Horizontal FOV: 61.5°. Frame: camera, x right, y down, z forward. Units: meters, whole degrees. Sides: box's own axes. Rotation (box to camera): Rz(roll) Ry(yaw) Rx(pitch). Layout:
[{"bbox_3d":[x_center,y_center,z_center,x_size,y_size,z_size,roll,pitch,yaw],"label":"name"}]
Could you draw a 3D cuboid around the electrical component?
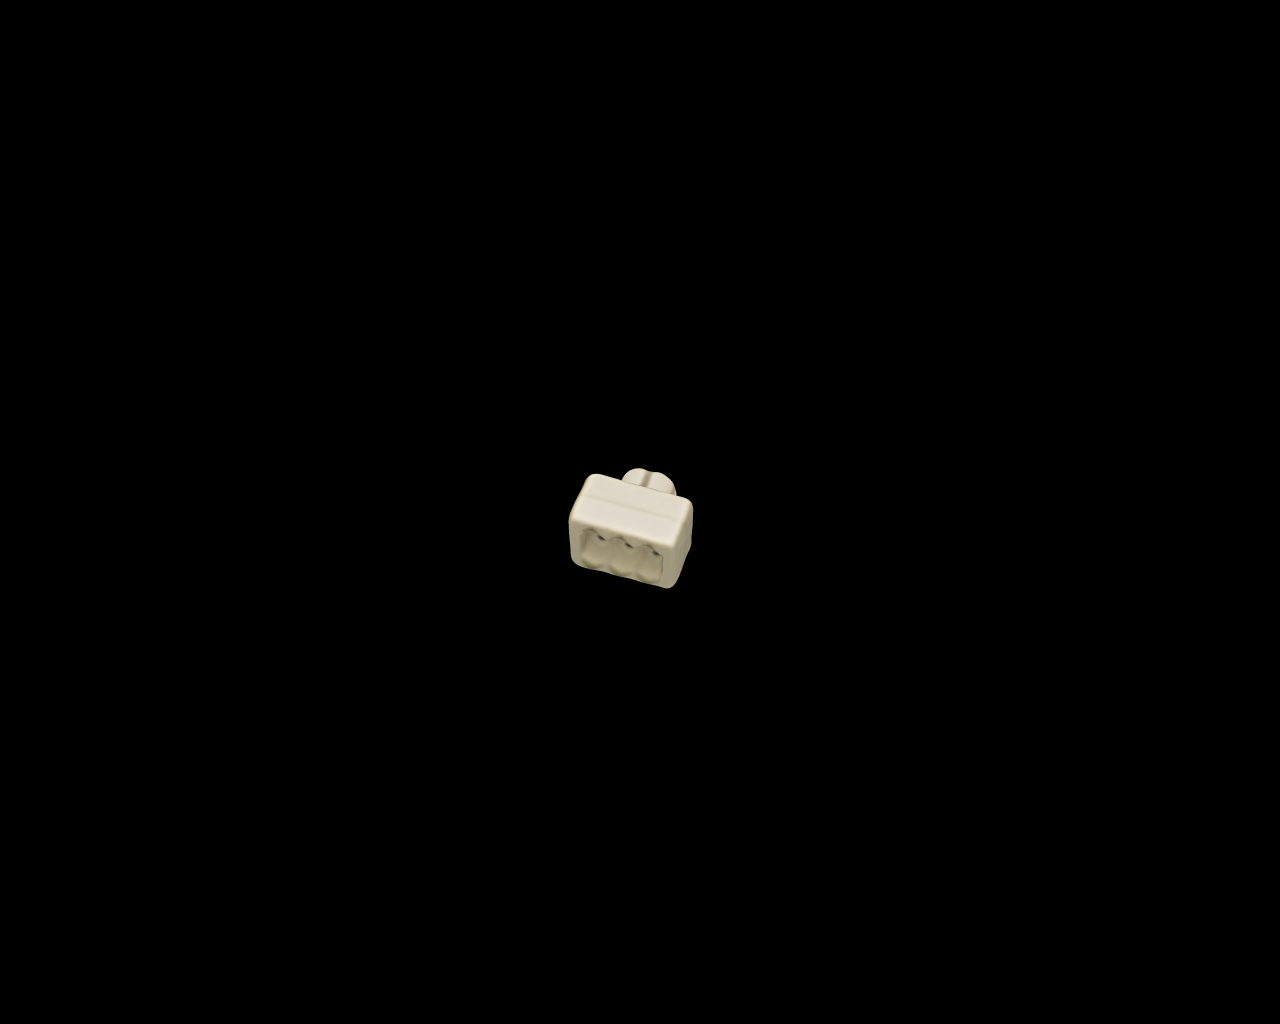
[{"bbox_3d":[0.001,-0.003,0.650,0.066,0.077,0.047,15,-35,11],"label":"electrical component"}]
